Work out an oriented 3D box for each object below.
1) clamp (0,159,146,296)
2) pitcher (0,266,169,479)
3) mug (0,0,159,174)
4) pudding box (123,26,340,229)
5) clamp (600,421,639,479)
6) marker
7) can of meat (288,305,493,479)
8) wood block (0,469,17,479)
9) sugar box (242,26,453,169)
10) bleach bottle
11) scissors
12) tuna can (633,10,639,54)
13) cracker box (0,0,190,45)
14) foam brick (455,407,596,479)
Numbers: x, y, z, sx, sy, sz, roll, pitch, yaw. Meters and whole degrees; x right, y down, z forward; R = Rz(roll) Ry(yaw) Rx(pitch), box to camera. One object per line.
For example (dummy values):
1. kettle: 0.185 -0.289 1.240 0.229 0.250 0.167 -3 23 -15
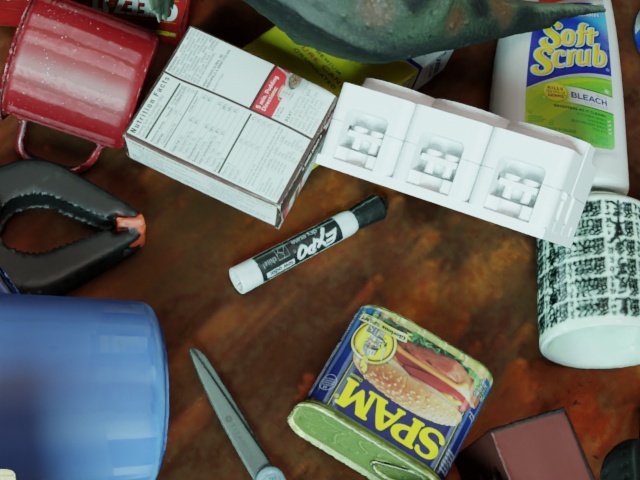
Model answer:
1. clamp: -0.215 0.003 0.656 0.210 0.036 0.164 7 68 -6
2. pitcher: -0.209 0.075 0.571 0.242 0.145 0.149 1 110 -18
3. mug: -0.158 -0.098 0.692 0.081 0.093 0.117 19 94 -9
4. pudding box: -0.055 -0.072 0.676 0.113 0.039 0.090 25 72 8
5. clamp: 0.216 0.159 0.637 0.120 0.039 0.171 51 32 12
6. marker: -0.005 0.001 0.711 0.121 0.020 0.020 -28 74 -22
7. can of meat: 0.046 0.100 0.656 0.102 0.057 0.083 31 61 3
8. wood block: -0.175 0.177 0.490 0.090 0.206 0.091 -5 68 -14
9. sugar box: 0.005 -0.117 0.751 0.176 0.048 0.093 -41 79 -22
10. bleach bottle: 0.169 -0.138 0.788 0.102 0.068 0.251 8 62 -8
11. scissors: -0.010 0.150 0.643 0.096 0.016 0.202 -10 69 -18
12. tuna can: 0.292 -0.164 0.840 0.086 0.034 0.086 5 65 -10
13. cracker box: -0.169 -0.255 0.763 0.164 0.072 0.213 5 66 -10
14. foam brick: 0.121 0.139 0.642 0.051 0.078 0.053 -14 69 -16
